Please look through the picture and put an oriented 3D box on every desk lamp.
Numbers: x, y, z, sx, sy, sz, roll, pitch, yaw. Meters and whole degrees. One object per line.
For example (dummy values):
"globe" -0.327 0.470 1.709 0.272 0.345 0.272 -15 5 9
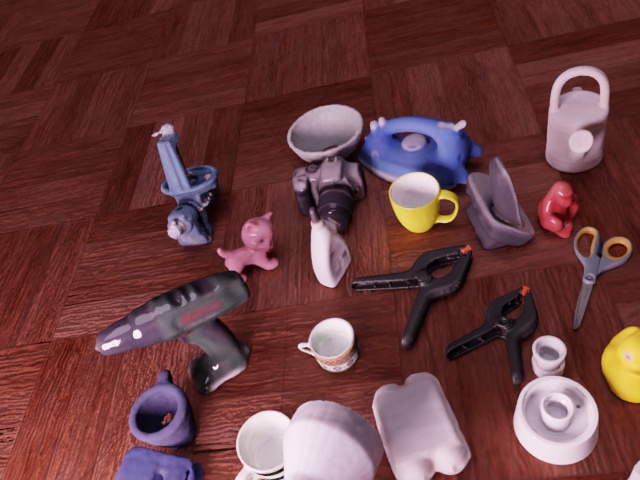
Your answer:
"desk lamp" 0.003 0.324 0.676 0.117 0.214 0.203 6 52 23

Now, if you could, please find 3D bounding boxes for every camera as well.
"camera" 0.014 -0.089 1.115 0.143 0.101 0.137 -6 48 13

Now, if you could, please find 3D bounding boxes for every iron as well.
"iron" 0.178 -0.189 1.121 0.257 0.142 0.119 12 55 27

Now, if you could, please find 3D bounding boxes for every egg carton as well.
"egg carton" 0.135 0.259 0.789 0.107 0.069 0.150 -21 47 0

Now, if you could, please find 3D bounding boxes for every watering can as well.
"watering can" 0.461 -0.217 1.017 0.101 0.194 0.172 -16 47 5

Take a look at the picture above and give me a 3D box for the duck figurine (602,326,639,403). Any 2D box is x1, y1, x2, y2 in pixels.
"duck figurine" 0.426 0.156 0.774 0.077 0.086 0.104 7 52 24

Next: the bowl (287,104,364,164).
"bowl" 0.019 -0.216 1.243 0.167 0.075 0.167 -9 48 10

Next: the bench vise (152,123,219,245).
"bench vise" -0.264 -0.109 1.141 0.121 0.220 0.207 -19 47 2

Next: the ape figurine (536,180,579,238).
"ape figurine" 0.405 -0.061 0.967 0.078 0.092 0.076 -31 48 -9

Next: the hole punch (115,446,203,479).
"hole punch" -0.230 0.354 0.810 0.101 0.091 0.108 -3 49 16

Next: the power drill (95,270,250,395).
"power drill" -0.201 0.152 0.898 0.230 0.209 0.075 -34 48 -12

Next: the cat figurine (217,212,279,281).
"cat figurine" -0.130 0.007 1.066 0.128 0.118 0.067 -27 47 -6

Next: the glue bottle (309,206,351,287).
"glue bottle" 0.009 0.004 0.985 0.037 0.173 0.078 16 57 30

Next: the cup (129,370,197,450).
"cup" -0.230 0.269 0.882 0.091 0.095 0.117 -13 47 7

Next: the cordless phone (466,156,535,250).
"cordless phone" 0.298 -0.087 0.961 0.094 0.185 0.147 -19 47 2
